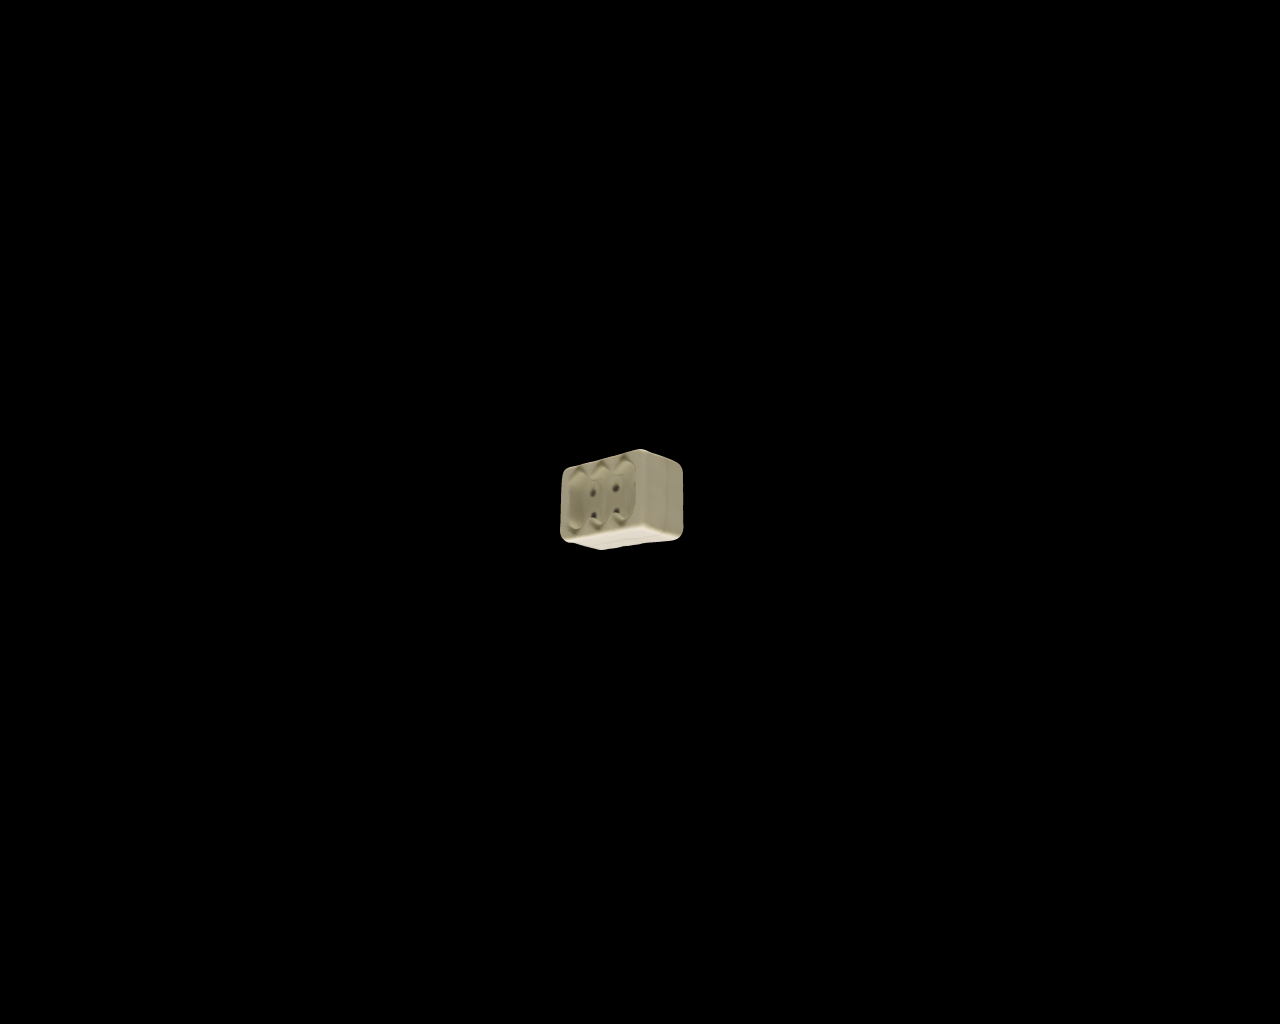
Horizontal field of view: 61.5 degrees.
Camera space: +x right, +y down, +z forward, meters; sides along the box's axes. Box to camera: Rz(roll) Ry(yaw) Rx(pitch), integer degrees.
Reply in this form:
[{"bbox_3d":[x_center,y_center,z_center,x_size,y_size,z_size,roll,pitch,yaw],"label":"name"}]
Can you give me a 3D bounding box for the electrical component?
[{"bbox_3d":[0.001,-0.003,0.650,0.065,0.047,0.077,-11,-17,37],"label":"electrical component"}]
